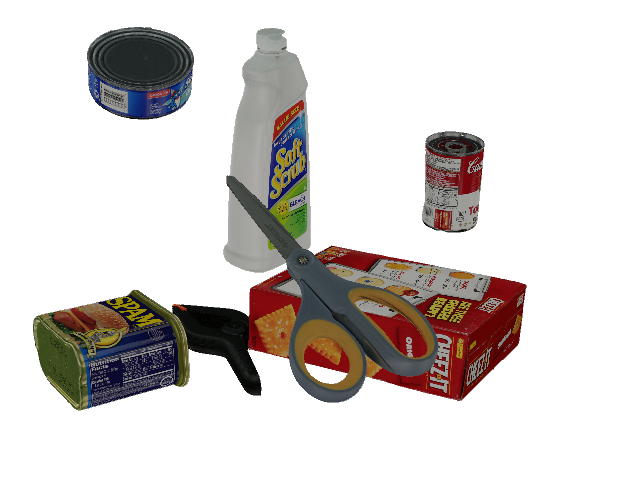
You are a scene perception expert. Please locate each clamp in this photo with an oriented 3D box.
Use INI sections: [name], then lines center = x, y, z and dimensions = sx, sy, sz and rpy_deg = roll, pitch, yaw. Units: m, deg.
[clamp]
center = -0.102, 0.120, 1.262
dimensions = 0.210, 0.036, 0.164
rpy_deg = 14, 23, 27

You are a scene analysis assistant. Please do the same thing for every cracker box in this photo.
[cracker box]
center = 0.064, 0.072, 1.001
dimensions = 0.214, 0.072, 0.163
rpy_deg = 11, 19, 26

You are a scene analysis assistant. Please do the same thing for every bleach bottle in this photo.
[bleach bottle]
center = -0.057, -0.098, 1.141
dimensions = 0.068, 0.251, 0.102
rpy_deg = 20, 32, 36

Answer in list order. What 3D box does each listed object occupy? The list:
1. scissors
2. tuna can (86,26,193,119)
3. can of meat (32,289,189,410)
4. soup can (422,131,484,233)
[scissors]
center = -0.019, 0.030, 0.663
dimensions = 0.202, 0.016, 0.096
rpy_deg = 33, 55, 27
[tuna can]
center = -0.147, -0.137, 0.874
dimensions = 0.086, 0.034, 0.086
rpy_deg = 5, 44, -5
[can of meat]
center = -0.159, 0.081, 0.801
dimensions = 0.083, 0.057, 0.102
rpy_deg = -13, 21, -31
[soup can]
center = 0.154, -0.068, 1.253
dimensions = 0.068, 0.102, 0.068
rpy_deg = 1, 27, 0
